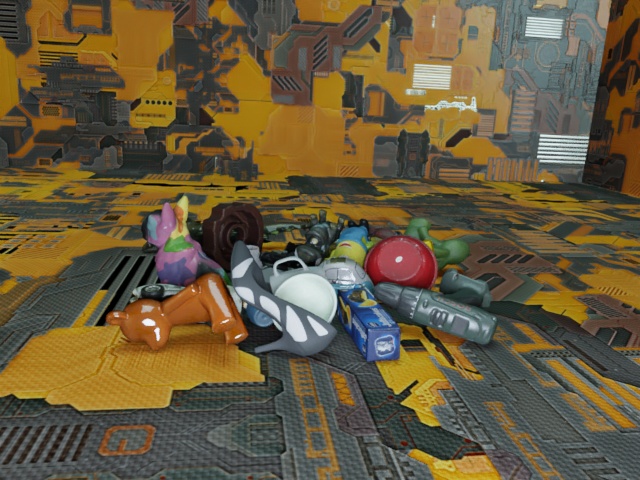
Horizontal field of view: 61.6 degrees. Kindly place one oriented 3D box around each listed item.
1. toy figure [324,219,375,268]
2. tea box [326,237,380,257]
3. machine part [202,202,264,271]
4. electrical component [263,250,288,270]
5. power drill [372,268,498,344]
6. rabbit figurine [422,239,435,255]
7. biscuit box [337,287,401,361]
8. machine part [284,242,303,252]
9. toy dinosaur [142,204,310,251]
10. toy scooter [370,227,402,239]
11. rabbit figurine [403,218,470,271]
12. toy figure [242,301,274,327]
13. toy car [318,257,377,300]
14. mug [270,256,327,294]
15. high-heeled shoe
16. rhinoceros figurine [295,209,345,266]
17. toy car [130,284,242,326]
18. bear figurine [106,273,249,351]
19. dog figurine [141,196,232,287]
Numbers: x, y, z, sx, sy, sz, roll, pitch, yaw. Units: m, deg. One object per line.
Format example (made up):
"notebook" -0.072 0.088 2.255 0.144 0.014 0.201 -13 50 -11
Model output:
"toy figure" 0.073 0.034 1.239 0.082 0.089 0.180 -32 24 45
"tea box" 0.106 0.042 1.375 0.169 0.068 0.098 -6 17 -32
"machine part" -0.215 -0.011 1.329 0.056 0.179 0.179 12 17 39
"electrical component" -0.124 0.054 1.333 0.102 0.045 0.078 -4 15 -26
"power drill" 0.241 0.113 1.049 0.232 0.086 0.207 22 14 25
"rabbit figurine" 0.192 0.064 1.280 0.162 0.121 0.173 -4 -1 12
"biscuit box" 0.084 0.147 0.968 0.059 0.062 0.203 -2 14 -13
"machine part" -0.036 0.024 1.415 0.139 0.039 0.084 -1 -11 44
"toy dinosaur" -0.251 -0.017 1.490 0.471 0.104 0.199 -12 26 -18
"toy scooter" 0.151 -0.001 1.544 0.135 0.075 0.184 -1 11 -19
"rabbit figurine" 0.299 0.020 1.394 0.170 0.121 0.159 7 21 26
"toy figure" -0.121 0.121 1.049 0.058 0.064 0.155 -41 23 -3
"toy car" 0.041 0.087 1.122 0.162 0.102 0.109 6 13 6
"mug" -0.040 0.082 1.052 0.107 0.109 0.081 -17 9 0
"high-heeled shoe" -0.067 0.087 0.933 0.145 0.249 0.086 -19 -26 2
"rhinoceros figurine" -0.003 -0.004 1.277 0.073 0.112 0.190 24 25 10
"toy car" -0.246 0.119 0.991 0.202 0.073 0.056 1 18 -7
"bear figurine" -0.238 0.136 0.893 0.196 0.120 0.132 -25 64 -8
"dog figurine" -0.262 0.026 1.070 0.192 0.219 0.108 6 18 16
